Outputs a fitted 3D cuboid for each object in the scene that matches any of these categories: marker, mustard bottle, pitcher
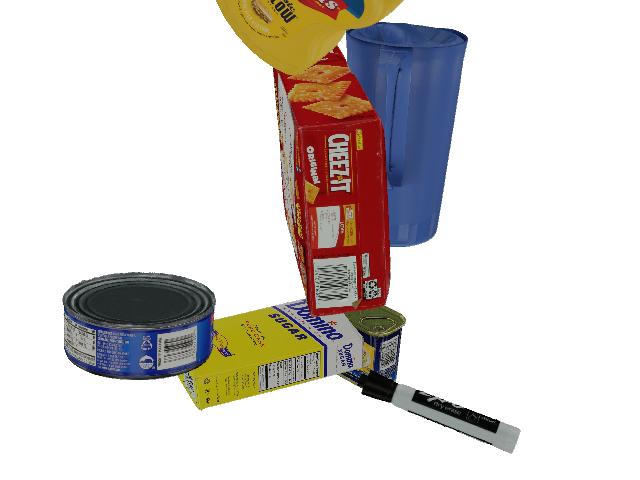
[{"bbox_3d":[0.084,0.122,0.770,0.121,0.020,0.020,21,4,11],"label":"marker"},{"bbox_3d":[0.004,-0.169,0.642,0.058,0.096,0.192,-42,11,-28],"label":"mustard bottle"},{"bbox_3d":[0.085,-0.116,1.198,0.149,0.243,0.145,-11,26,-30],"label":"pitcher"}]

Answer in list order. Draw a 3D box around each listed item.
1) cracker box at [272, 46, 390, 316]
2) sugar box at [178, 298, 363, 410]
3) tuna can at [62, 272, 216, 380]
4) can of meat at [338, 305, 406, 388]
[{"bbox_3d":[0.006,-0.059,0.907,0.072,0.164,0.214,-6,26,-5],"label":"cracker box"},{"bbox_3d":[-0.055,0.108,1.063,0.176,0.048,0.093,-15,32,-20],"label":"sugar box"},{"bbox_3d":[-0.103,0.048,0.607,0.086,0.034,0.086,3,17,-1],"label":"tuna can"},{"bbox_3d":[0.046,0.117,1.244,0.102,0.084,0.057,25,34,36],"label":"can of meat"}]
